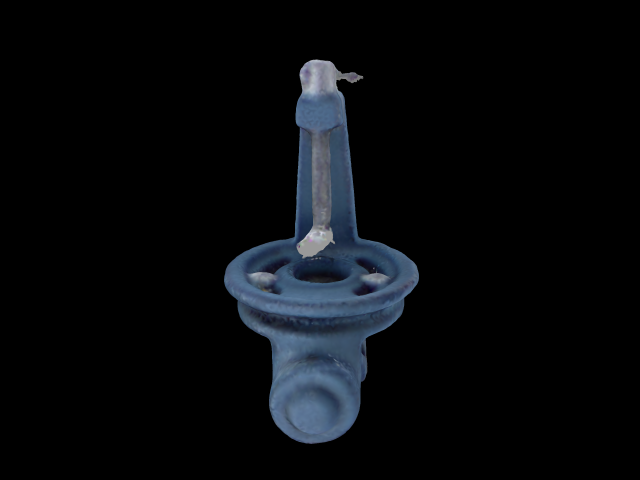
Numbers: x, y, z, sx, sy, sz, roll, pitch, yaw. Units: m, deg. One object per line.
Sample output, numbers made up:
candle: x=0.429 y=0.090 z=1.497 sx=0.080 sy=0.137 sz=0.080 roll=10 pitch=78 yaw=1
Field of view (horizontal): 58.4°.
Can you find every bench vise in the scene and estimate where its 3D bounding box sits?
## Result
bench vise: x=-0.008 y=0.002 z=0.397 sx=0.122 sy=0.220 sz=0.207 roll=-1 pitch=2 yaw=-14
